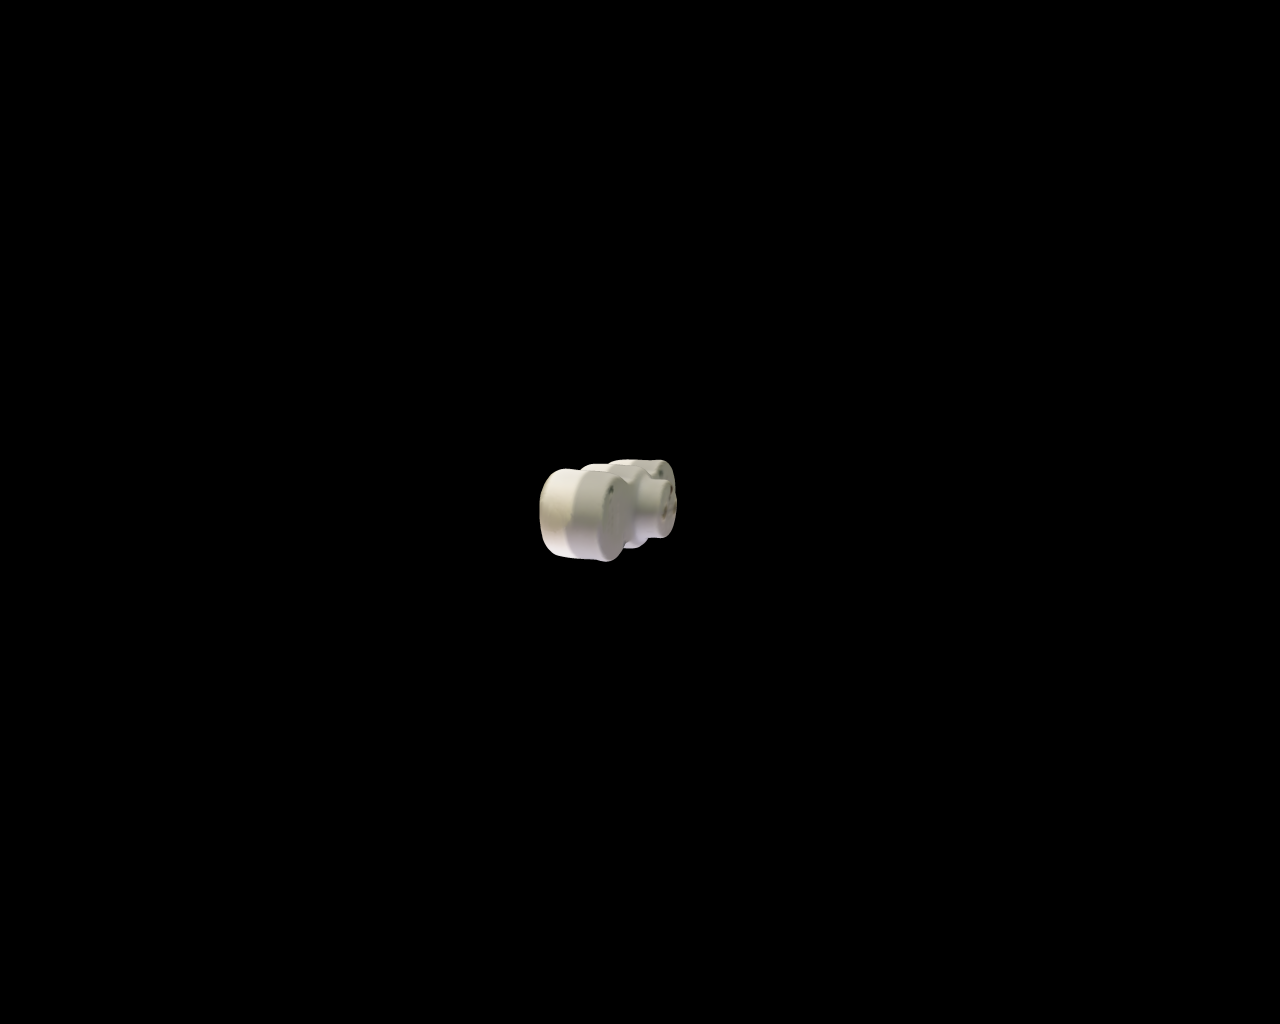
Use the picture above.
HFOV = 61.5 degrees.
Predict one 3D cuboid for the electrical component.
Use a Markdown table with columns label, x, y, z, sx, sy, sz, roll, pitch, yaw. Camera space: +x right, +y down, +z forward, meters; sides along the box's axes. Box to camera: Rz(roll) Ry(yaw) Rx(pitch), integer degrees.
| label | x | y | z | sx | sy | sz | roll | pitch | yaw |
| --- | --- | --- | --- | --- | --- | --- | --- | --- | --- |
| electrical component | 0.001 | -0.003 | 0.650 | 0.074 | 0.052 | 0.138 | 3 | 8 | 19 |
